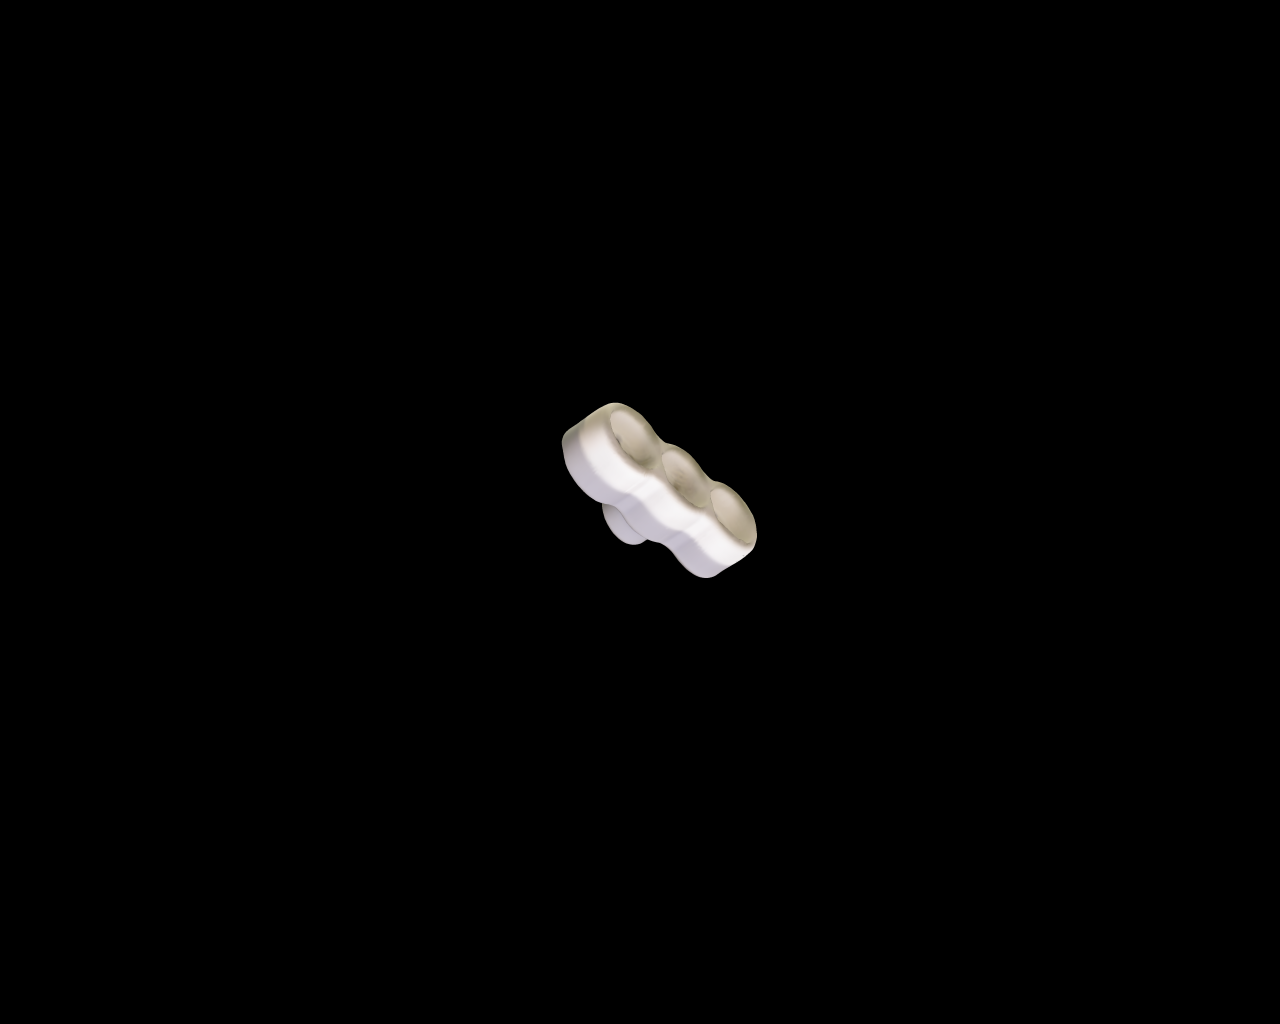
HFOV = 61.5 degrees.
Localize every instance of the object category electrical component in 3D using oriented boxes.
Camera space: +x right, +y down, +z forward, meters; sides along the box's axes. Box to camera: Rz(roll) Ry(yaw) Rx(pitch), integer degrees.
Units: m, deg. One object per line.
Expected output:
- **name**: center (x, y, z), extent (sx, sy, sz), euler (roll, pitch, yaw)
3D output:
- **electrical component**: center (0.001, -0.003, 0.650), extent (0.073, 0.052, 0.138), euler (-33, -54, 29)
